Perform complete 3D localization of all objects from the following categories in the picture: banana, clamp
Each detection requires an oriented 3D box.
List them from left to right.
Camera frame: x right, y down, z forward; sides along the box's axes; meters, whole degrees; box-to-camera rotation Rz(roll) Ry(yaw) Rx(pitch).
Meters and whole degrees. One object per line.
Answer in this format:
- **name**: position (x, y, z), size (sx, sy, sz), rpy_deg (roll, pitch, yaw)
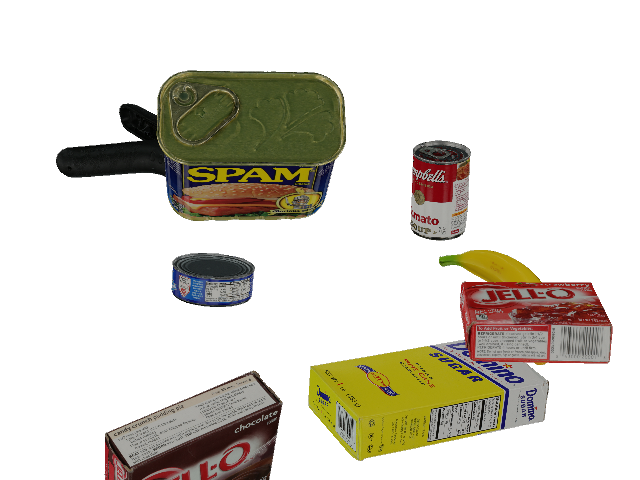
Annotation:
- **clamp**: position (-0.129, -0.072, 0.887), size (0.172, 0.039, 0.120), rpy_deg (13, 38, 26)
- **banana**: position (0.200, 0.059, 1.109), size (0.069, 0.037, 0.198), rpy_deg (-33, 37, -5)

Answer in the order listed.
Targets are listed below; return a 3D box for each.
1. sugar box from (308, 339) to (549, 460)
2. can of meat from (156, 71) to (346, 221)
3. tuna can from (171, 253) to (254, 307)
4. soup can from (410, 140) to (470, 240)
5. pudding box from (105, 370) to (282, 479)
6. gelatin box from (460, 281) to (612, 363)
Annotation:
- **sugar box**: position (0.088, 0.125, 0.877), size (0.176, 0.048, 0.093), rpy_deg (-10, 25, -23)
- **can of meat**: position (-0.041, -0.051, 0.612), size (0.102, 0.057, 0.084), rpy_deg (0, -22, -6)
- **tuna can**: position (-0.112, 0.041, 1.115), size (0.086, 0.034, 0.086), rpy_deg (5, 15, -2)
- **soup can**: position (0.142, -0.060, 1.271), size (0.068, 0.102, 0.068), rpy_deg (0, 27, 0)
- **pudding box**: position (-0.083, 0.143, 0.689), size (0.113, 0.090, 0.039), rpy_deg (-22, 51, -32)
- **gelatin box**: position (0.137, 0.051, 0.689), size (0.089, 0.030, 0.073), rpy_deg (1, 18, 4)
